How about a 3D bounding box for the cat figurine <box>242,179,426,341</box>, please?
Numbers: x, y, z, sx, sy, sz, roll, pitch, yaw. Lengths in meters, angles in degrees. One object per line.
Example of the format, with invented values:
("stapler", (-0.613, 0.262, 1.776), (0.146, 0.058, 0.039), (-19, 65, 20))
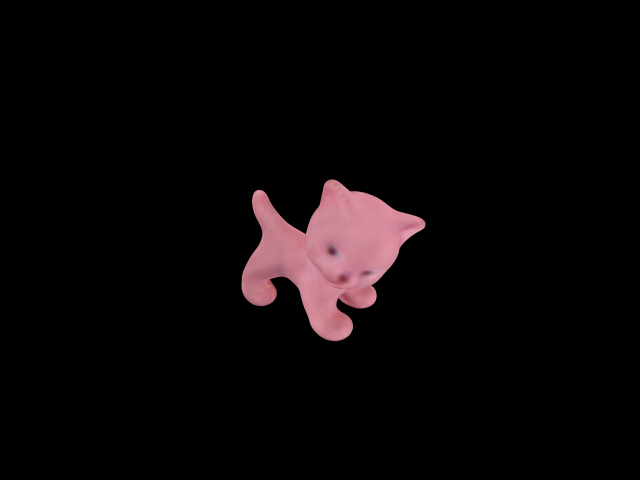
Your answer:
("cat figurine", (0.004, 0.001, 0.400), (0.127, 0.118, 0.067), (20, 41, 25))
